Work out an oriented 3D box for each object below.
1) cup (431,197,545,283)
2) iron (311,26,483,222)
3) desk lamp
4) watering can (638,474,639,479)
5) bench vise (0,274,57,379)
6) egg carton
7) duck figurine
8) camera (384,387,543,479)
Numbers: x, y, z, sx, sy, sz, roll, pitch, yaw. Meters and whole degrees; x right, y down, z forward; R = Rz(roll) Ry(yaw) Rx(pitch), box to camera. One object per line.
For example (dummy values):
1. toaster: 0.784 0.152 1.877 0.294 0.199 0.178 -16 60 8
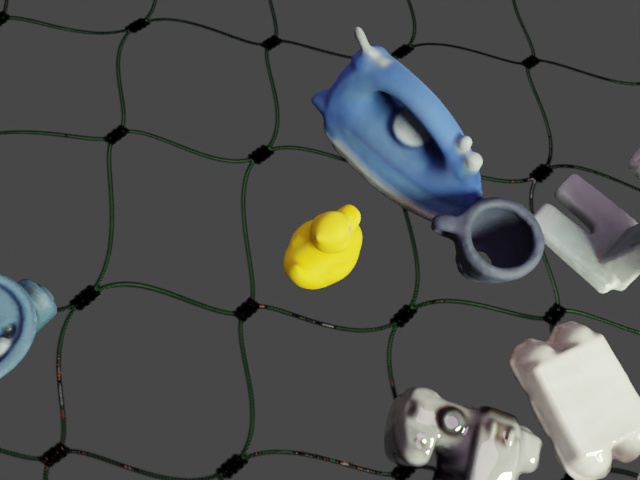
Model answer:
1. cup: 0.172 0.008 0.632 0.117 0.095 0.092 15 70 1
2. iron: 0.111 -0.122 0.649 0.119 0.141 0.258 -41 78 -17
3. desk lamp: 0.354 -0.012 0.591 0.203 0.213 0.118 43 73 11
4. watering can: 0.366 0.271 0.500 0.172 0.194 0.101 25 70 5
5. bench vise: -0.333 0.107 0.489 0.121 0.220 0.207 18 70 2
6. egg carton: 0.269 0.165 0.597 0.107 0.069 0.150 -22 73 -12
7. duck figurine: 0.006 0.002 0.626 0.077 0.086 0.105 44 73 11
8. camera: 0.130 0.226 0.547 0.143 0.101 0.137 19 70 2
